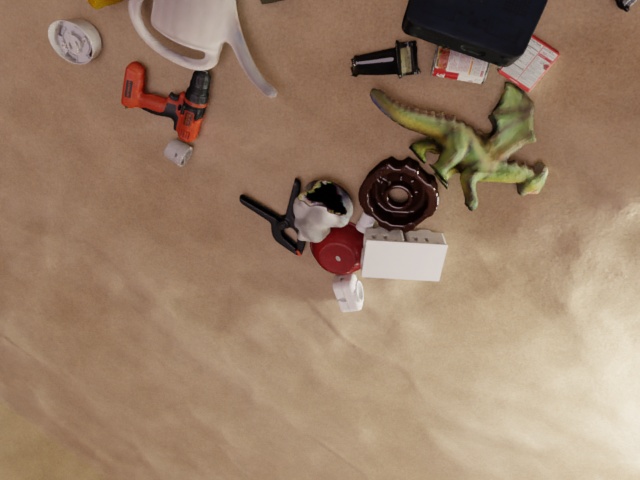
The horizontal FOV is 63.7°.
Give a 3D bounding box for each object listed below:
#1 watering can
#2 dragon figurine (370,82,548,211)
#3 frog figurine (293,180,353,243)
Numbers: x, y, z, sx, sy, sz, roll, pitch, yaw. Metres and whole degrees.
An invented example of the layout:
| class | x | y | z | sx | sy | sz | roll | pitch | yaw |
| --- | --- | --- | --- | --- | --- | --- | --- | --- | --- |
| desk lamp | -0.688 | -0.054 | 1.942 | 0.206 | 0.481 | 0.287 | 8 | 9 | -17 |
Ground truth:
| class | x | y | z | sx | sy | sz | roll | pitch | yaw |
| --- | --- | --- | --- | --- | --- | --- | --- | --- | --- |
| watering can | -0.219 | -0.440 | 1.034 | 0.348 | 0.106 | 0.220 | 24 | 123 | 0 |
| dragon figurine | 0.316 | -0.220 | 1.054 | 0.241 | 0.124 | 0.406 | -40 | 107 | 12 |
| frog figurine | 0.004 | -0.061 | 1.216 | 0.137 | 0.125 | 0.156 | 7 | 147 | -5 |
